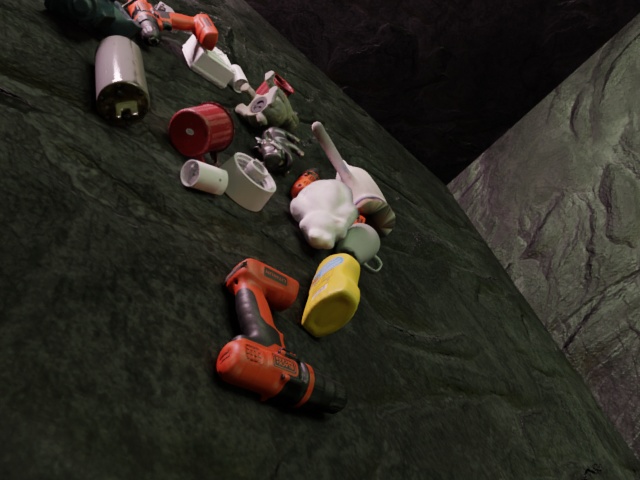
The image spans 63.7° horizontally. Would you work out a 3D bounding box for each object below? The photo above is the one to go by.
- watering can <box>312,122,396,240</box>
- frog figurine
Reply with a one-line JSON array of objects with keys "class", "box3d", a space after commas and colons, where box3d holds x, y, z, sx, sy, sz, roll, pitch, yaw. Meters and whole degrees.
[{"class": "watering can", "box3d": [0.087, -0.133, 1.313, 0.341, 0.103, 0.229, 49, 11, -45]}, {"class": "frog figurine", "box3d": [0.003, -0.051, 1.020, 0.138, 0.120, 0.162, 16, 24, 14]}]
